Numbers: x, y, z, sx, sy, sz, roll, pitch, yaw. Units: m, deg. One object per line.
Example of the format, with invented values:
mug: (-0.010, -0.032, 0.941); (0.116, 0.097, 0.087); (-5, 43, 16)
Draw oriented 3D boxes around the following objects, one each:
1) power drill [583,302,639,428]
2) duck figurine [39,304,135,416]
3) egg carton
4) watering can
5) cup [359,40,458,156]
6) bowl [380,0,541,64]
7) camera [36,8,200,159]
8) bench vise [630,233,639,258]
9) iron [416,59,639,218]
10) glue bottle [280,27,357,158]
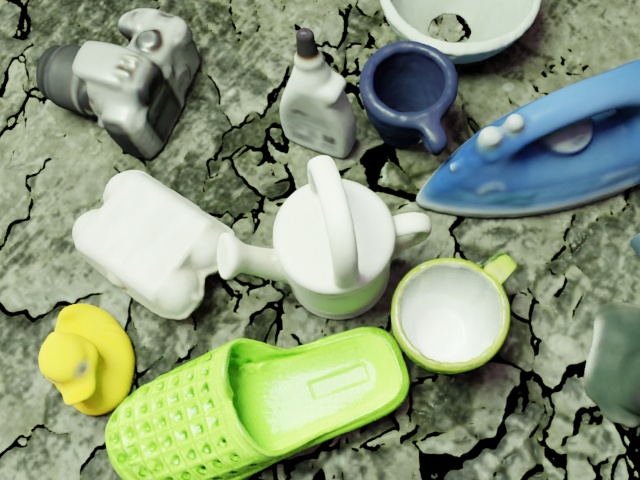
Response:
power drill: (0.277, 0.073, 0.427); (0.075, 0.208, 0.230); (16, 73, 9)
duck figurine: (-0.218, 0.103, 0.513); (0.077, 0.086, 0.104); (-21, 72, -3)
egg carton: (-0.160, 0.003, 0.551); (0.150, 0.069, 0.107); (31, 76, 13)
watering can: (0.005, 0.004, 0.475); (0.173, 0.194, 0.101); (-33, 72, -7)
cup: (0.090, -0.121, 0.563); (0.091, 0.095, 0.117); (-23, 72, -4)
bowl: (0.144, -0.250, 0.613); (0.167, 0.075, 0.167); (-1, 72, 3)
camera: (-0.217, -0.178, 0.598); (0.136, 0.101, 0.143); (17, 74, 9)
bench vise: (0.369, -0.030, 0.450); (0.121, 0.220, 0.207); (42, 79, 15)
iron: (0.215, -0.098, 0.523); (0.258, 0.141, 0.118); (-19, 71, -3)
glue bottle: (-0.005, -0.137, 0.533); (0.078, 0.173, 0.037); (23, 75, 11)
